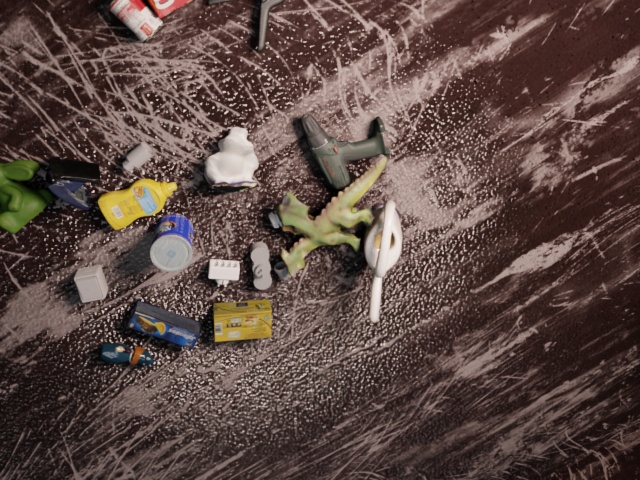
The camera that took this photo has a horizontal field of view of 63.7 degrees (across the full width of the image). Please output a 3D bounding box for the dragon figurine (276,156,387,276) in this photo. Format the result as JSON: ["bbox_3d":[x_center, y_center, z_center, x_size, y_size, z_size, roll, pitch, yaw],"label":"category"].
[{"bbox_3d":[0.004,-0.070,1.389,0.242,0.125,0.402,9,120,-22],"label":"dragon figurine"}]

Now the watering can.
[{"bbox_3d":[0.171,0.038,1.448,0.104,0.228,0.341,8,115,4],"label":"watering can"}]

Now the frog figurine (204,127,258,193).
[{"bbox_3d":[-0.229,-0.206,1.327,0.137,0.121,0.161,-5,80,-1],"label":"frog figurine"}]
